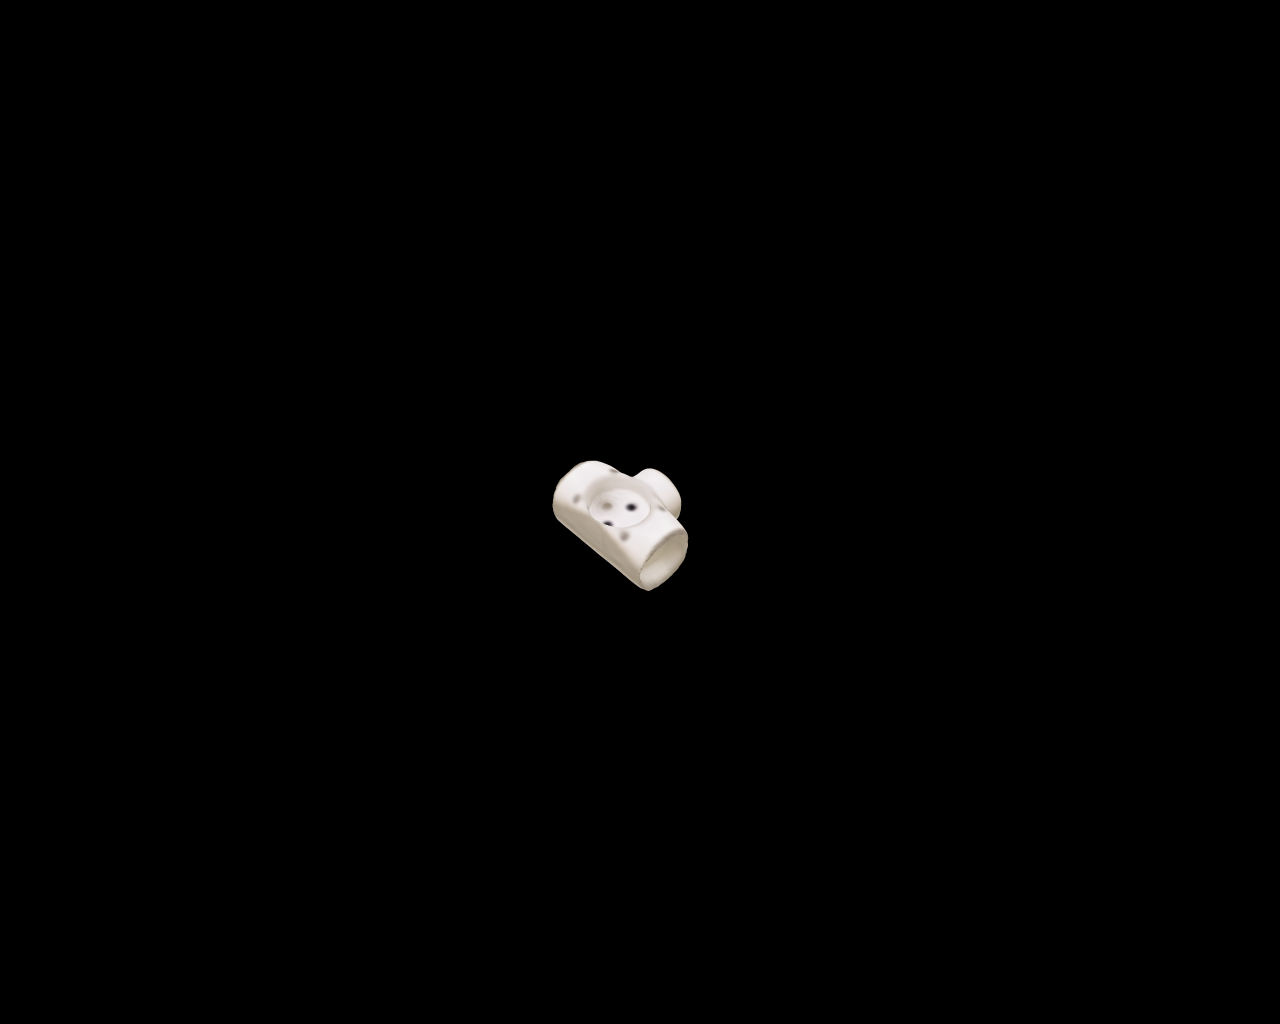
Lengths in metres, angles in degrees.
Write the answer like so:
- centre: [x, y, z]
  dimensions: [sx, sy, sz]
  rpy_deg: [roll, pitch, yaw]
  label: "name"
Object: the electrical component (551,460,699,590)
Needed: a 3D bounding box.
- centre: [0.001, -0.003, 0.650]
  dimensions: [0.079, 0.044, 0.077]
  rpy_deg: [-36, 58, -27]
  label: "electrical component"
